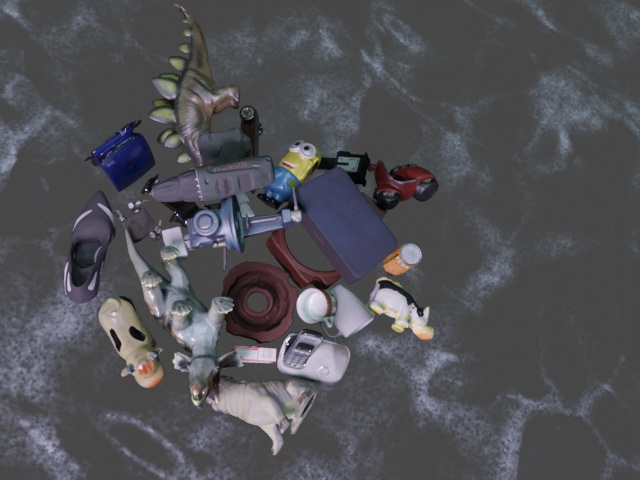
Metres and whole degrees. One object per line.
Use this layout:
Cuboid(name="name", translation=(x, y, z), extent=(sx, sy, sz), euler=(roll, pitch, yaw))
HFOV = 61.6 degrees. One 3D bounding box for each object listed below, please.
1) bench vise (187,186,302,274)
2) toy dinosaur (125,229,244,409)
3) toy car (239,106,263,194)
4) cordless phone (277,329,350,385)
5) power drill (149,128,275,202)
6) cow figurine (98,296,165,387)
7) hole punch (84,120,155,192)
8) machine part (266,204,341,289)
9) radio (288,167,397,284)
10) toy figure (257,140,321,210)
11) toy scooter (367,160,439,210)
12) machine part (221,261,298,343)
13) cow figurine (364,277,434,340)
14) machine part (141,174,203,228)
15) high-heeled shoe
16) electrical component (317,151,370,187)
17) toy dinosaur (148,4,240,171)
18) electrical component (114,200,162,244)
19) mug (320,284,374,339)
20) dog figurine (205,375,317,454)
Cuboid(name="bench vise", translation=(-0.155, -0.028, 1.091), extent=(0.241, 0.223, 0.129), euler=(-9, 74, 0))
Cuboid(name="toy dinosaur", translation=(-0.277, 0.147, 1.065), extent=(0.131, 0.192, 0.405), euler=(-17, 44, -33))
Cuboid(name="toy car", translation=(-0.162, -0.205, 1.221), extent=(0.053, 0.089, 0.202), euler=(0, 76, 3))
Cuboid(name="cordless phone", translation=(0.000, 0.222, 1.088), extent=(0.147, 0.184, 0.089), euler=(16, 59, -8))
Cuboid(name="power drill", translation=(-0.209, -0.148, 1.056), extent=(0.232, 0.207, 0.085), euler=(-8, 118, -4))
Cuboid(name="cow figurine", translation=(-0.363, 0.196, 1.045), extent=(0.085, 0.127, 0.195), euler=(-30, 81, -16))
Cuboid(name="hole punch", translation=(-0.418, -0.175, 1.145), extent=(0.142, 0.116, 0.092), euler=(-41, 95, -19))
Cuboid(name="machine part", translation=(-0.002, -0.004, 1.206), extent=(0.201, 0.087, 0.201), euler=(-37, 86, -18))
Cuboid(name="radio", translation=(0.050, -0.034, 1.144), extent=(0.131, 0.073, 0.229), euler=(-35, 86, -20))
Cuboid(name="toy figure", translation=(-0.069, -0.150, 1.234), extent=(0.082, 0.089, 0.180), euler=(34, 78, 2))
Cuboid(name="toy scooter", translation=(0.188, -0.145, 1.294), extent=(0.184, 0.075, 0.135), euler=(-17, 55, -28))
Cuboid(name="machine part", translation=(-0.135, 0.134, 1.153), extent=(0.179, 0.056, 0.179), euler=(3, 73, -12))
Cuboid(name="cow figurine", translation=(0.190, 0.156, 1.219), extent=(0.167, 0.068, 0.098), euler=(29, 65, -5))
Cuboid(name="machine part", translation=(-0.323, -0.084, 1.168), extent=(0.139, 0.039, 0.084), euler=(37, 44, 4))
Cuboid(name="high-heeled shoe", translation=(-0.461, 0.004, 1.065), extent=(0.086, 0.145, 0.248), euler=(1, 77, -14))
Cuboid(name="electrical component", translation=(0.055, -0.170, 1.280), extent=(0.119, 0.047, 0.075), euler=(2, 69, 19))
Cuboid(name="toy dinosaur", translation=(-0.280, -0.317, 1.216), extent=(0.199, 0.105, 0.471), euler=(4, 75, -12))
Cuboid(name="electrical component", translation=(-0.383, -0.038, 1.147), extent=(0.078, 0.045, 0.102), euler=(-29, 83, -20))
Cuboid(name="mug", translation=(0.046, 0.159, 1.182), extent=(0.109, 0.080, 0.107), euler=(-33, 74, -5))
Cuboid(name="dog figurine", translation=(-0.120, 0.311, 1.096), extent=(0.191, 0.121, 0.172), euler=(30, 26, 19))
